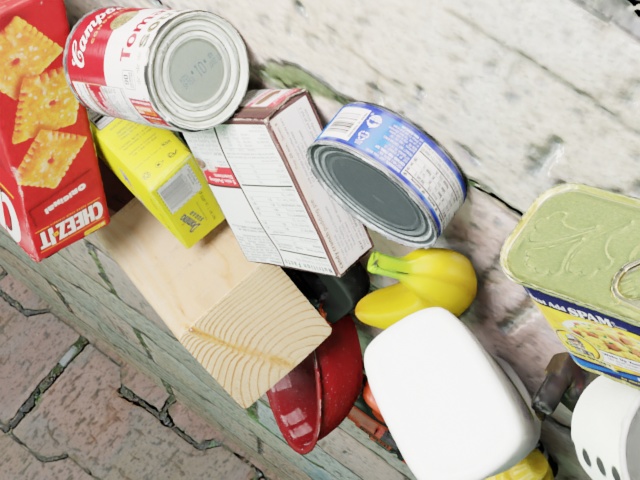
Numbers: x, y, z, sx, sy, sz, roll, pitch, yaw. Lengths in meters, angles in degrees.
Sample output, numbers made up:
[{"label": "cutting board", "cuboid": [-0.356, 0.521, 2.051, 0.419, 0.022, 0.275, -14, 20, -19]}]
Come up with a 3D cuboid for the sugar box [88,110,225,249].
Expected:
[{"label": "sugar box", "cuboid": [-0.145, -0.079, 0.767, 0.176, 0.048, 0.093, 41, 167, 26]}]

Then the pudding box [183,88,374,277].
[{"label": "pudding box", "cuboid": [-0.027, -0.035, 0.642, 0.090, 0.039, 0.113, 7, 132, 47]}]

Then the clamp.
[{"label": "clamp", "cuboid": [-0.005, 0.001, 0.758, 0.165, 0.036, 0.210, 26, 157, 37]}]

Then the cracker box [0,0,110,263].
[{"label": "cracker box", "cuboid": [-0.226, -0.111, 0.718, 0.164, 0.072, 0.214, 42, 150, 29]}]

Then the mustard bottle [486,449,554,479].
[{"label": "mustard bottle", "cuboid": [0.132, 0.202, 0.854, 0.096, 0.058, 0.192, -3, 157, -18]}]

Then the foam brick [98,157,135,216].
[{"label": "foam brick", "cuboid": [-0.185, -0.043, 0.995, 0.078, 0.053, 0.051, 28, 162, 32]}]

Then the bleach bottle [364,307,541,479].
[{"label": "bleach bottle", "cuboid": [0.106, 0.113, 0.694, 0.102, 0.068, 0.250, 62, -169, 22]}]

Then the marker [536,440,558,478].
[{"label": "marker", "cuboid": [0.167, 0.161, 0.862, 0.020, 0.020, 0.121, 22, 157, 45]}]

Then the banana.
[{"label": "banana", "cuboid": [0.062, 0.032, 0.679, 0.069, 0.037, 0.198, 16, 166, 3]}]

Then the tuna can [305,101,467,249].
[{"label": "tuna can", "cuboid": [0.036, -0.035, 0.576, 0.086, 0.033, 0.086, 35, 164, 11]}]

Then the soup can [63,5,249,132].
[{"label": "soup can", "cuboid": [-0.096, -0.100, 0.618, 0.102, 0.068, 0.068, 17, 154, 50]}]

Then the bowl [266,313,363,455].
[{"label": "bowl", "cuboid": [-0.006, 0.098, 0.911, 0.162, 0.055, 0.162, 172, 90, -70]}]

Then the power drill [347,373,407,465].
[{"label": "power drill", "cuboid": [0.092, 0.173, 0.987, 0.184, 0.057, 0.188, 34, 163, 4]}]

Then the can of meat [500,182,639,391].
[{"label": "can of meat", "cuboid": [0.144, 0.028, 0.480, 0.102, 0.057, 0.084, 21, 159, 47]}]

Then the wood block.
[{"label": "wood block", "cuboid": [-0.091, 0.031, 0.847, 0.090, 0.090, 0.206, 53, 172, -35]}]
